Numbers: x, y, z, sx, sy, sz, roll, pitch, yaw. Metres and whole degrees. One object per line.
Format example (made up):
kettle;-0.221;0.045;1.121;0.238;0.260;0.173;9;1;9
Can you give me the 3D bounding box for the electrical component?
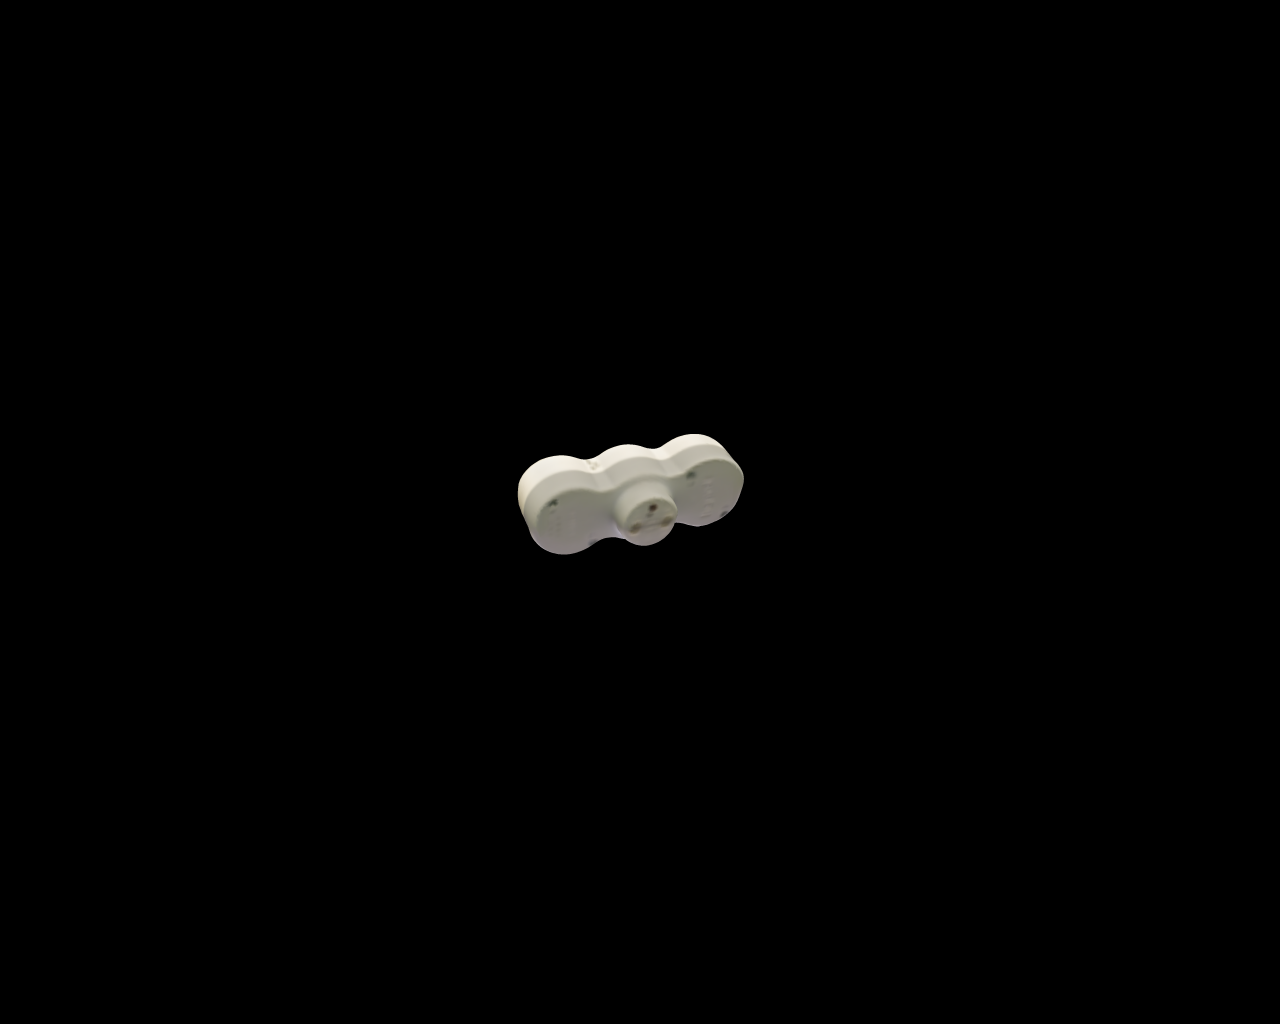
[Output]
electrical component;0.001;-0.003;0.650;0.138;0.052;0.074;-11;36;-16
